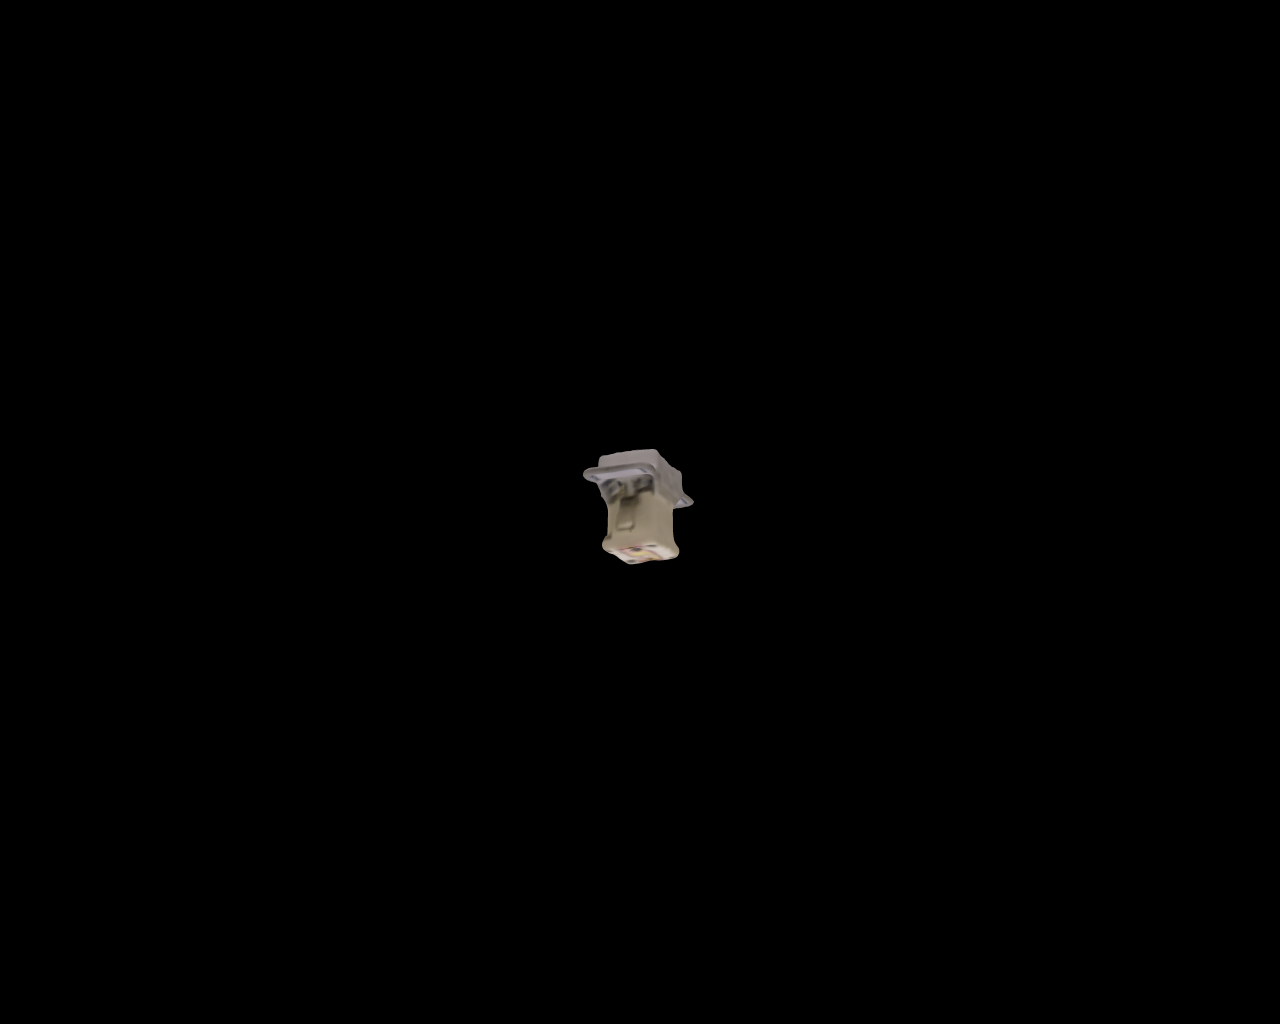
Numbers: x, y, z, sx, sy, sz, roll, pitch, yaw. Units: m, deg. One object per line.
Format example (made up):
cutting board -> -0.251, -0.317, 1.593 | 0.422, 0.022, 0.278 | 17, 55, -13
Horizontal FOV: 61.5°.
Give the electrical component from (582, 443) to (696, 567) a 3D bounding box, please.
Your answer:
electrical component -> 0.001, -0.003, 0.650 | 0.042, 0.064, 0.081 | -8, -20, 22
